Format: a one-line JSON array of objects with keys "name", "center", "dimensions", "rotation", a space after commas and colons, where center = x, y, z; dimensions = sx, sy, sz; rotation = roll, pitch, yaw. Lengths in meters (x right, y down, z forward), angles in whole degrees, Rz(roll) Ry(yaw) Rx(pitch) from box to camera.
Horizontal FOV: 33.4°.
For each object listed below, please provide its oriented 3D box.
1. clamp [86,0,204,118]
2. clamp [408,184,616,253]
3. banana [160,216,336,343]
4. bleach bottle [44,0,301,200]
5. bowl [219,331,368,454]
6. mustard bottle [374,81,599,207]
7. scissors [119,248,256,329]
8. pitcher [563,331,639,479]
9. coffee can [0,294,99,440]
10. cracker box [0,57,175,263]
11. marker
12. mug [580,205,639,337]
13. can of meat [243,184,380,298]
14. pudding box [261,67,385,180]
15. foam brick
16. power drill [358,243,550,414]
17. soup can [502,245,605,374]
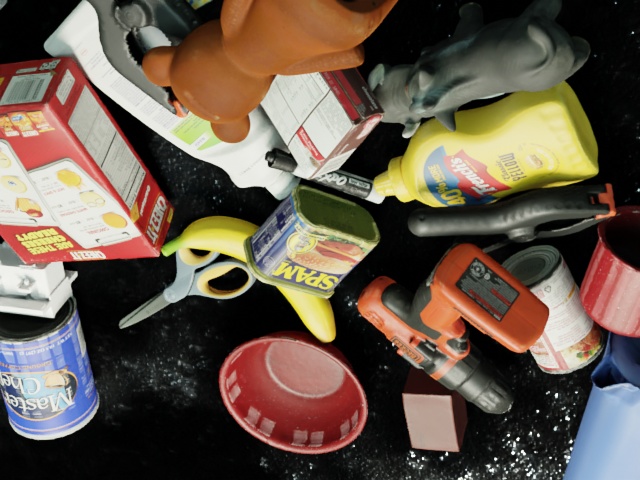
[{"name": "clamp", "center": [-0.158, -0.193, 0.866], "dimensions": [0.165, 0.036, 0.210], "rotation": [-1, 128, 20]}, {"name": "clamp", "center": [0.172, -0.014, 0.935], "dimensions": [0.172, 0.120, 0.039], "rotation": [-7, 79, 18]}, {"name": "banana", "center": [-0.057, 0.028, 1.057], "dimensions": [0.197, 0.037, 0.069], "rotation": [30, 95, -12]}, {"name": "bleach bottle", "center": [-0.121, -0.126, 0.968], "dimensions": [0.250, 0.068, 0.103], "rotation": [43, 127, -16]}, {"name": "bowl", "center": [-0.022, 0.150, 1.129], "dimensions": [0.162, 0.055, 0.162], "rotation": [9, 126, 12]}, {"name": "mustard bottle", "center": [0.134, -0.071, 0.921], "dimensions": [0.192, 0.058, 0.096], "rotation": [-15, 136, 27]}, {"name": "scissors", "center": [-0.157, 0.038, 1.121], "dimensions": [0.202, 0.016, 0.096], "rotation": [-13, 113, 30]}, {"name": "pitcher", "center": [0.317, 0.189, 1.011], "dimensions": [0.149, 0.144, 0.243], "rotation": [23, 132, 17]}, {"name": "coffee can", "center": [-0.308, 0.135, 1.182], "dimensions": [0.103, 0.102, 0.140], "rotation": [6, 125, 14]}, {"name": "cracker box", "center": [-0.258, -0.070, 1.008], "dimensions": [0.164, 0.072, 0.213], "rotation": [-3, 141, 24]}, {"name": "marker", "center": [0.005, -0.059, 0.969], "dimensions": [0.121, 0.020, 0.020], "rotation": [17, 131, -25]}, {"name": "mug", "center": [0.287, 0.028, 0.933], "dimensions": [0.117, 0.093, 0.081], "rotation": [-8, 135, -19]}, {"name": "can of meat", "center": [-0.006, 0.001, 1.003], "dimensions": [0.101, 0.057, 0.084], "rotation": [17, 131, -34]}, {"name": "pudding box", "center": [-0.001, -0.114, 0.906], "dimensions": [0.090, 0.039, 0.114], "rotation": [59, 150, 8]}, {"name": "foam brick", "center": [0.119, 0.172, 1.101], "dimensions": [0.053, 0.051, 0.078], "rotation": [1, 124, 19]}, {"name": "power drill", "center": [0.134, 0.086, 0.984], "dimensions": [0.184, 0.057, 0.188], "rotation": [38, 154, -2]}, {"name": "soup can", "center": [0.211, 0.064, 0.986], "dimensions": [0.069, 0.068, 0.102], "rotation": [-20, 115, 28]}]
